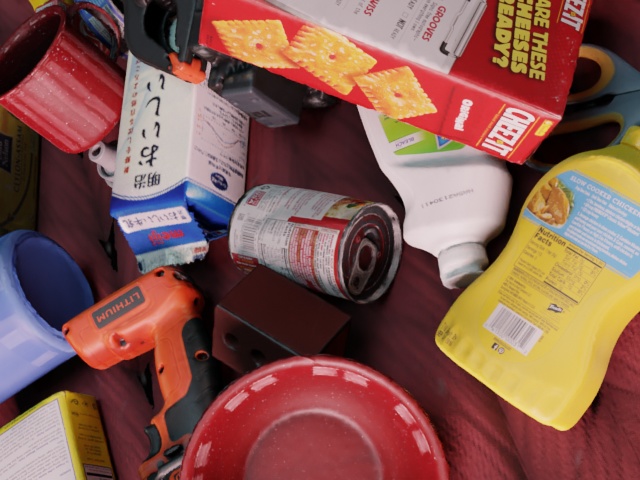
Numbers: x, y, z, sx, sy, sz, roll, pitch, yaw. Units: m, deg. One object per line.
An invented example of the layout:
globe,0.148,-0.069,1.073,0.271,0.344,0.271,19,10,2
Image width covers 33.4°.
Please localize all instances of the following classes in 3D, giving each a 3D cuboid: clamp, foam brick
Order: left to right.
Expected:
clamp,-0.129,-0.185,0.803,0.120,0.039,0.171,-28,62,33
foam brick,-0.026,0.063,0.703,0.078,0.053,0.051,29,48,20

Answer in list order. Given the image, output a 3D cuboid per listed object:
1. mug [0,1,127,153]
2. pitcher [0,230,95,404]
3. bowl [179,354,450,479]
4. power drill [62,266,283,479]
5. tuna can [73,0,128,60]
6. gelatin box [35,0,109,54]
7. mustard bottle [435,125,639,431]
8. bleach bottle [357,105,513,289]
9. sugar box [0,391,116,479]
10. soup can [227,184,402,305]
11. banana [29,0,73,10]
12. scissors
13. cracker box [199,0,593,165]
mug,-0.197,-0.131,0.836,0.093,0.081,0.117,4,61,47
pitcher,-0.302,0.100,0.861,0.243,0.144,0.149,-29,93,20
bowl,-0.004,0.151,0.652,0.162,0.055,0.162,0,84,-1
power drill,-0.119,0.126,0.750,0.184,0.057,0.188,-30,59,4
tuna can,-0.167,-0.194,0.900,0.034,0.086,0.086,-34,57,22
gelatin box,-0.212,-0.155,0.924,0.030,0.073,0.089,-17,63,28
mustard bottle,0.155,0.007,0.619,0.096,0.058,0.191,36,95,38
bleach bottle,0.067,-0.086,0.714,0.103,0.068,0.251,-21,65,27
sugar box,-0.192,0.211,0.794,0.093,0.048,0.176,-33,61,20
soup can,-0.005,0.001,0.726,0.102,0.068,0.068,12,80,37
banana,-0.252,-0.194,0.991,0.070,0.037,0.198,-43,53,28
scissors,0.212,-0.100,0.646,0.202,0.016,0.096,-23,62,26
cracker box,0.054,-0.160,0.653,0.213,0.072,0.164,21,66,-3
